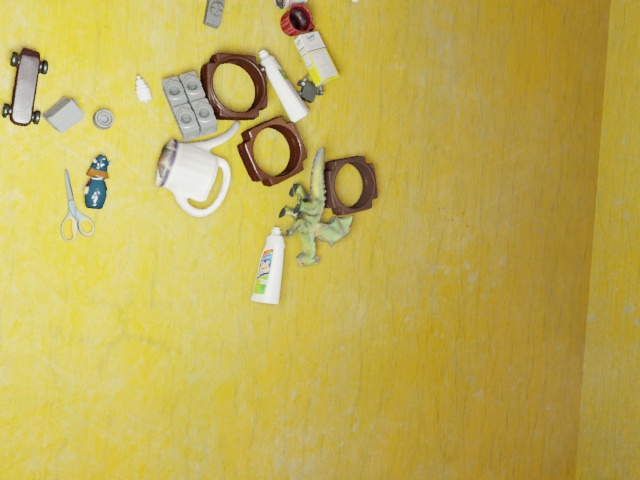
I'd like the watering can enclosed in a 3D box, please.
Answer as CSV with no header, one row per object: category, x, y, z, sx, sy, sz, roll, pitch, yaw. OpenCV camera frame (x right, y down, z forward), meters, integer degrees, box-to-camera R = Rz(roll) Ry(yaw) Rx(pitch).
watering can,-0.374,-0.244,1.581,0.223,0.353,0.103,21,-21,-26

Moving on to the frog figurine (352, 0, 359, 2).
frog figurine,0.107,-0.928,1.815,0.121,0.159,0.139,-19,3,43

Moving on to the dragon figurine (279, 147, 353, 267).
dragon figurine,0.005,-0.089,1.767,0.241,0.408,0.124,25,7,-27
